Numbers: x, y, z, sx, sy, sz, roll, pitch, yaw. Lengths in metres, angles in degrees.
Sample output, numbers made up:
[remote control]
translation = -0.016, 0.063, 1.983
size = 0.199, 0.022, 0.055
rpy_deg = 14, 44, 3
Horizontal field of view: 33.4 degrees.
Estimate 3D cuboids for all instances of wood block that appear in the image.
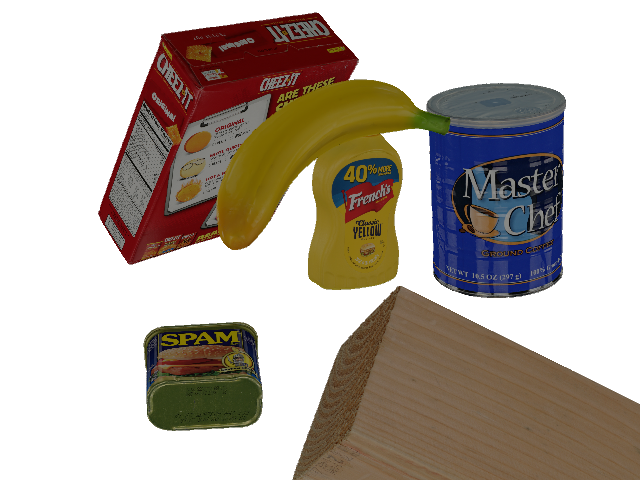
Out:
[wood block]
translation = 0.103, 0.120, 0.566
size = 0.206, 0.090, 0.090
rpy_deg = 26, -34, -7

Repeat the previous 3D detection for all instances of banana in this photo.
[banana]
translation = -0.004, -0.057, 0.644
size = 0.070, 0.037, 0.197
rpy_deg = 31, 46, 31

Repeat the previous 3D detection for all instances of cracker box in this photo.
[cracker box]
translation = -0.085, -0.087, 0.911
size = 0.163, 0.072, 0.214
rpy_deg = -18, -29, -39

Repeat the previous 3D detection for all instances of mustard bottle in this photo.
[mustard bottle]
translation = 0.037, -0.049, 1.085
size = 0.096, 0.192, 0.058
rpy_deg = -7, 19, -26

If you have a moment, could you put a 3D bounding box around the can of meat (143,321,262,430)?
[can of meat]
translation = -0.101, 0.117, 0.920
size = 0.102, 0.057, 0.084
rpy_deg = -3, 27, -7

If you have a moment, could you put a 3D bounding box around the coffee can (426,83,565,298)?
[coffee can]
translation = 0.136, -0.040, 0.822
size = 0.103, 0.140, 0.103
rpy_deg = -4, 22, 1
